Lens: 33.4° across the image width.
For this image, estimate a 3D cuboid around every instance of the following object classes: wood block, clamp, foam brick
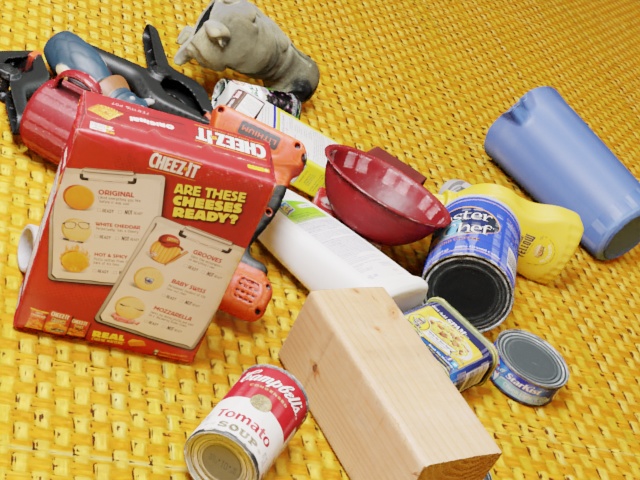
[{"bbox_3d":[0.056,0.145,0.953,0.090,0.091,0.206,-1,41,-36],"label":"wood block"},{"bbox_3d":[-0.210,-0.195,1.298,0.164,0.036,0.210,-15,54,-47],"label":"clamp"},{"bbox_3d":[-0.355,-0.174,1.164,0.120,0.039,0.171,26,25,-11],"label":"clamp"},{"bbox_3d":[0.081,-0.070,1.315,0.078,0.053,0.051,34,33,10],"label":"foam brick"}]

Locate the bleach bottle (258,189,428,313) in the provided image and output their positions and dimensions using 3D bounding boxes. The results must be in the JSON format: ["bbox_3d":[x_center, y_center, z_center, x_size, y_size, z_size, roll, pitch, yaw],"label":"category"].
[{"bbox_3d":[-0.008,0.001,1.142,0.251,0.068,0.102,41,28,27],"label":"bleach bottle"}]

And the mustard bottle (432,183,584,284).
[{"bbox_3d":[0.214,-0.018,1.293,0.191,0.096,0.058,19,33,-11],"label":"mustard bottle"}]

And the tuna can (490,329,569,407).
[{"bbox_3d":[0.219,0.136,1.136,0.086,0.034,0.086,19,33,-13],"label":"tuna can"}]

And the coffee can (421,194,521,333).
[{"bbox_3d":[0.170,0.025,1.195,0.103,0.103,0.140,26,32,-1],"label":"coffee can"}]

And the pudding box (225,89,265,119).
[{"bbox_3d":[-0.110,-0.099,1.163,0.039,0.114,0.090,29,32,-4],"label":"pudding box"}]

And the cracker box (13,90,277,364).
[{"bbox_3d":[-0.151,-0.004,0.900,0.164,0.214,0.072,14,35,-19],"label":"cracker box"}]

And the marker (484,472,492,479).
[{"bbox_3d":[0.148,0.215,0.985,0.020,0.020,0.121,14,34,-20],"label":"marker"}]

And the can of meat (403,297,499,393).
[{"bbox_3d":[0.114,0.113,1.073,0.083,0.057,0.102,-17,51,-45],"label":"can of meat"}]

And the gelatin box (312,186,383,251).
[{"bbox_3d":[0.031,-0.019,1.226,0.089,0.030,0.073,24,31,-6],"label":"gelatin box"}]

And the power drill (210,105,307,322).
[{"bbox_3d":[-0.108,-0.034,1.037,0.184,0.057,0.187,25,74,-4],"label":"power drill"}]

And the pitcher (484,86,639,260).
[{"bbox_3d":[0.353,-0.086,1.479,0.149,0.145,0.243,-16,54,-32],"label":"pitcher"}]

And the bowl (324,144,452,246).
[{"bbox_3d":[0.063,-0.041,1.183,0.162,0.055,0.162,28,20,-11],"label":"bowl"}]

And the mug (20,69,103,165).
[{"bbox_3d":[-0.252,-0.124,1.098,0.081,0.117,0.093,28,44,11],"label":"mug"}]

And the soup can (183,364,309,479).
[{"bbox_3d":[-0.059,0.156,0.875,0.068,0.069,0.102,32,33,8],"label":"soup can"}]

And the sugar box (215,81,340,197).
[{"bbox_3d":[-0.044,-0.113,1.269,0.176,0.048,0.093,26,30,-17],"label":"sugar box"}]
